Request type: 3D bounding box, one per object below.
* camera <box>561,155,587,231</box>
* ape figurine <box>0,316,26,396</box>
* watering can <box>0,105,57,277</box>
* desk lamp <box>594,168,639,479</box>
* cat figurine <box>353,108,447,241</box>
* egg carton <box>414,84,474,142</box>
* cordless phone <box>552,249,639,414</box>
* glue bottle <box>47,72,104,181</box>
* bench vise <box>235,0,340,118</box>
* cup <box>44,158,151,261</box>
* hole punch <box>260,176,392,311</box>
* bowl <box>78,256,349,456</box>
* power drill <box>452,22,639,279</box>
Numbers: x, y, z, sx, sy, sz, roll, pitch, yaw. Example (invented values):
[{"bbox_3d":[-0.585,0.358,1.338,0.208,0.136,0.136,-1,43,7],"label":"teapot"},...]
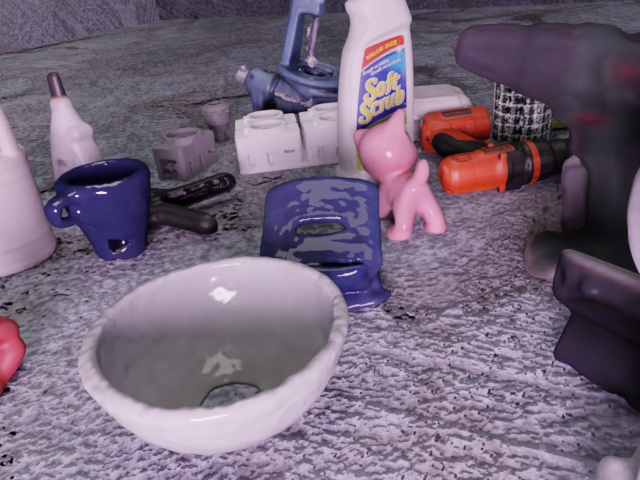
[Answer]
[{"bbox_3d":[0.319,-0.069,0.566,0.136,0.101,0.143,10,31,28],"label":"camera"},{"bbox_3d":[-0.257,0.072,0.408,0.078,0.092,0.075,-28,35,-37],"label":"ape figurine"},{"bbox_3d":[-0.345,-0.064,0.575,0.101,0.194,0.172,-14,28,-17],"label":"watering can"},{"bbox_3d":[0.180,0.054,0.229,0.117,0.214,0.204,9,31,26],"label":"desk lamp"},{"bbox_3d":[0.082,-0.076,0.606,0.067,0.118,0.127,-13,28,-15],"label":"cat figurine"},{"bbox_3d":[0.156,-0.193,0.873,0.150,0.069,0.107,-4,27,3],"label":"egg carton"},{"bbox_3d":[0.217,0.011,0.337,0.094,0.185,0.147,-22,31,-29],"label":"cordless phone"},{"bbox_3d":[-0.293,-0.112,0.683,0.077,0.173,0.037,10,31,28],"label":"glue bottle"},{"bbox_3d":[-0.047,-0.285,0.925,0.207,0.220,0.121,-3,27,6],"label":"bench vise"},{"bbox_3d":[-0.217,-0.021,0.578,0.091,0.095,0.118,7,30,23],"label":"cup"},{"bbox_3d":[0.005,0.002,0.497,0.108,0.091,0.101,-3,27,4],"label":"hole punch"},{"bbox_3d":[-0.062,0.081,0.374,0.167,0.075,0.167,-4,27,2],"label":"bowl"},{"bbox_3d":[0.223,-0.071,0.470,0.229,0.209,0.076,4,29,17],"label":"power drill"}]
